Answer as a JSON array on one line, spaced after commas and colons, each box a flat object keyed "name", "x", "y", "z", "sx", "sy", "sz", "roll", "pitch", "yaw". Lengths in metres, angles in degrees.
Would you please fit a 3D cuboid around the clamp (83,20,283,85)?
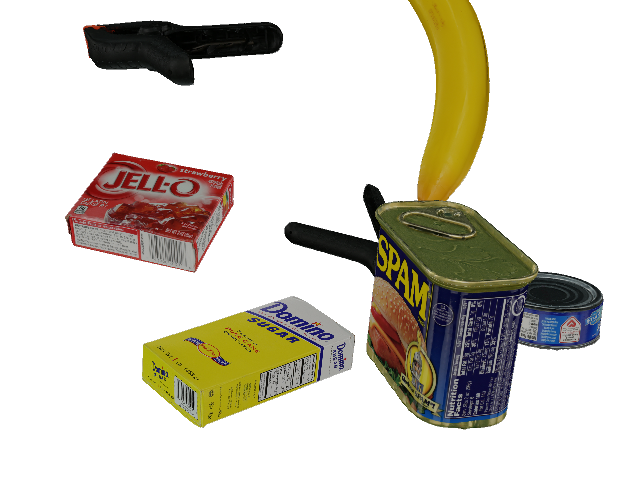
[{"name": "clamp", "x": -0.117, "y": -0.157, "z": 0.856, "sx": 0.172, "sy": 0.039, "sz": 0.120, "roll": 20, "pitch": 28, "yaw": 41}]

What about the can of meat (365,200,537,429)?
[{"name": "can of meat", "x": 0.063, "y": 0.036, "z": 0.549, "sx": 0.057, "sy": 0.084, "sz": 0.102, "roll": -3, "pitch": 24, "yaw": -18}]

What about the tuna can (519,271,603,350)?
[{"name": "tuna can", "x": 0.178, "y": 0.054, "z": 0.839, "sx": 0.086, "sy": 0.034, "sz": 0.086, "roll": 2, "pitch": 18, "yaw": -1}]

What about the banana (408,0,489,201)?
[{"name": "banana", "x": 0.085, "y": -0.119, "z": 0.752, "sx": 0.070, "sy": 0.198, "sz": 0.037, "roll": -14, "pitch": -18, "yaw": 11}]

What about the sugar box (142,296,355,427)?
[{"name": "sugar box", "x": -0.063, "y": 0.105, "z": 0.973, "sx": 0.175, "sy": 0.048, "sz": 0.093, "roll": -19, "pitch": 36, "yaw": -37}]

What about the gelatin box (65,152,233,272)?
[{"name": "gelatin box", "x": -0.110, "y": -0.021, "z": 0.700, "sx": 0.089, "sy": 0.030, "sz": 0.073, "roll": 12, "pitch": 41, "yaw": 11}]

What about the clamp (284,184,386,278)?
[{"name": "clamp", "x": 0.071, "y": 0.016, "z": 1.247, "sx": 0.164, "sy": 0.036, "sz": 0.210, "roll": -21, "pitch": 51, "yaw": -39}]
